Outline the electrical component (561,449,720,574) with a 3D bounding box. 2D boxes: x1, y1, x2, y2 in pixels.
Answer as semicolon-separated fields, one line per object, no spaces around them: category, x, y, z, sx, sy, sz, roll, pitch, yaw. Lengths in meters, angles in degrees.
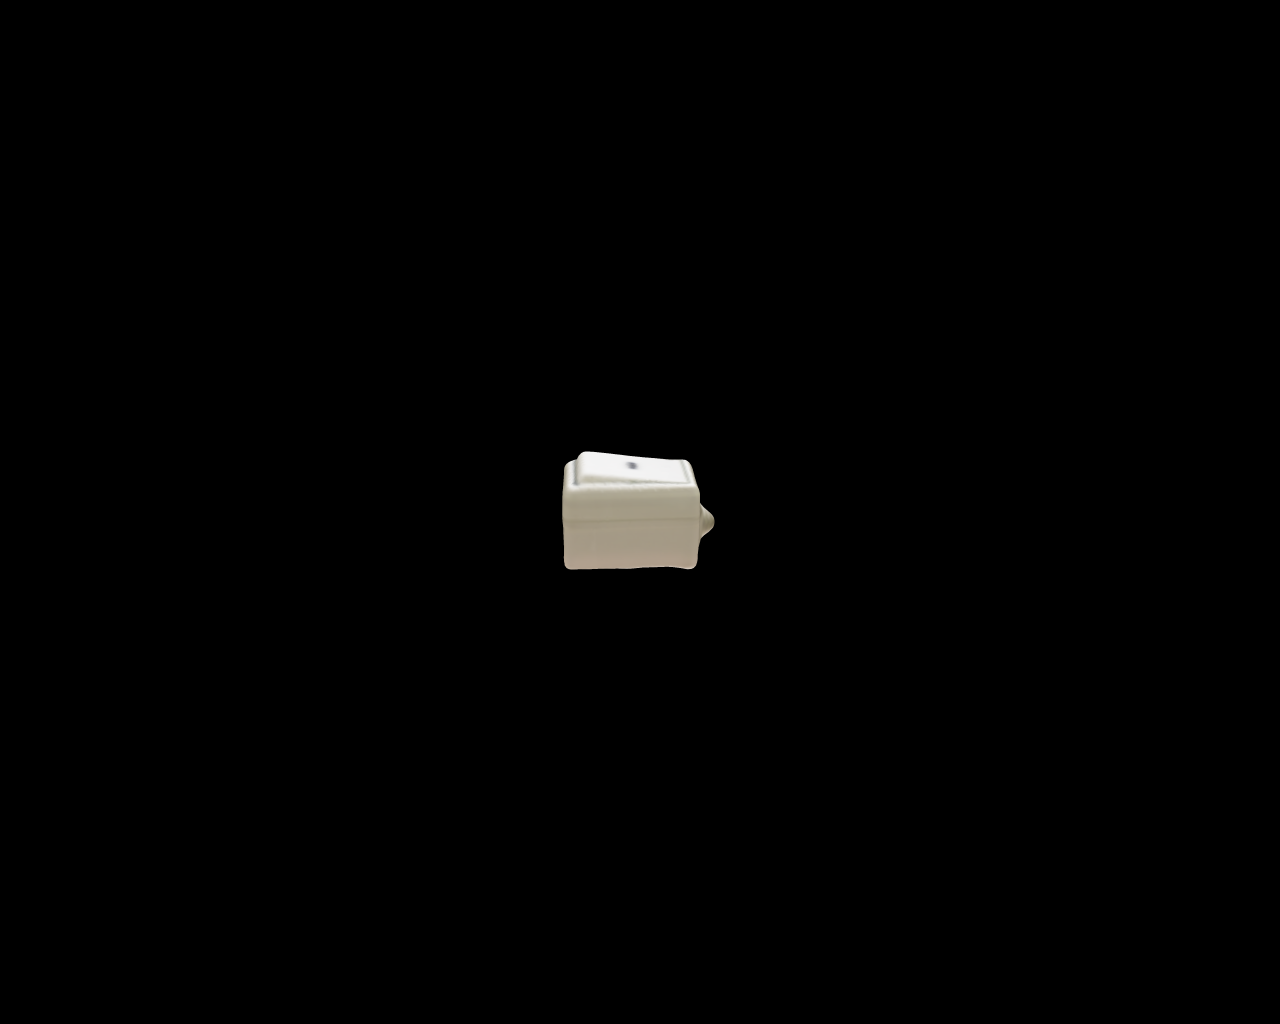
electrical component;0.001;-0.003;0.650;0.096;0.061;0.062;-1;20;-2
